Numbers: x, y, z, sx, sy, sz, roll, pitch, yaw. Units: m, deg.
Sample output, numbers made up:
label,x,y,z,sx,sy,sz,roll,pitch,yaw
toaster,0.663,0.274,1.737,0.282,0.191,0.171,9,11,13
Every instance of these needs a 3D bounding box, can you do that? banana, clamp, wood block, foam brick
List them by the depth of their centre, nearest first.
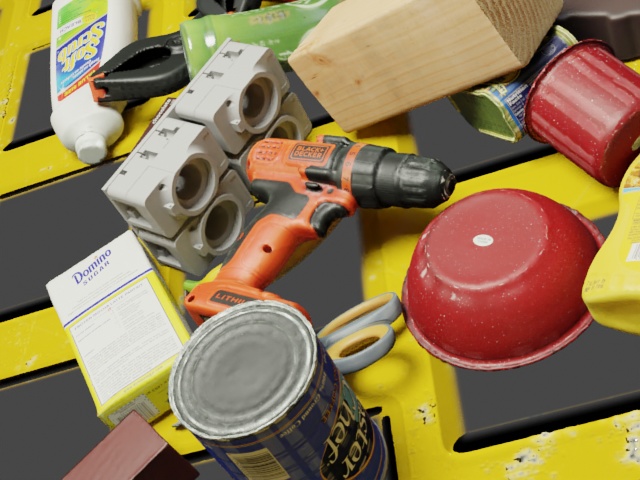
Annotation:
label,x,y,z,sx,sy,sz,roll,pitch,yaw
foam brick,-0.141,0.176,0.788,0.078,0.053,0.051,-44,46,-14
wood block,0.084,-0.172,0.890,0.207,0.090,0.090,-16,32,49
banana,-0.028,-0.009,0.901,0.197,0.037,0.070,-38,47,-7
clamp,-0.131,-0.186,1.084,0.209,0.036,0.165,-30,43,-23
clamp,-0.105,-0.274,1.102,0.120,0.039,0.171,-24,55,31

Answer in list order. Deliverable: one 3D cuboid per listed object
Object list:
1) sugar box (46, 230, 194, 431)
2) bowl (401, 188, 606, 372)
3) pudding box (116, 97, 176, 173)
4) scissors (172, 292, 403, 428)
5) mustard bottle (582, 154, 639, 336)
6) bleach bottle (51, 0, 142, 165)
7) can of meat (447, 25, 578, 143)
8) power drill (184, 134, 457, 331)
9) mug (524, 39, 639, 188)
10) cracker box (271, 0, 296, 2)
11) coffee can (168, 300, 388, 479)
label,x,y,z,sx,sy,sz,roll,pitch,yaw
sugar box,-0.162,0.074,0.894,0.093,0.048,0.176,-33,41,-3
bowl,0.129,0.015,0.788,0.162,0.055,0.162,-15,47,16
pudding box,-0.133,-0.083,1.020,0.090,0.039,0.113,10,56,34
scissors,-0.021,0.102,0.795,0.201,0.016,0.096,-33,17,-3
mustard bottle,0.257,-0.023,0.751,0.096,0.058,0.191,0,52,40
bleach bottle,-0.239,-0.179,1.145,0.103,0.068,0.251,-21,48,10
can of meat,0.162,-0.130,0.881,0.084,0.057,0.102,-41,22,-5
power drill,-0.005,0.001,0.819,0.185,0.057,0.187,8,55,34
mug,0.227,-0.096,0.819,0.117,0.093,0.082,-14,43,-29
cracker box,-0.019,-0.339,1.162,0.214,0.072,0.164,15,61,36
coffee can,-0.024,0.121,0.713,0.103,0.140,0.103,-14,47,16
